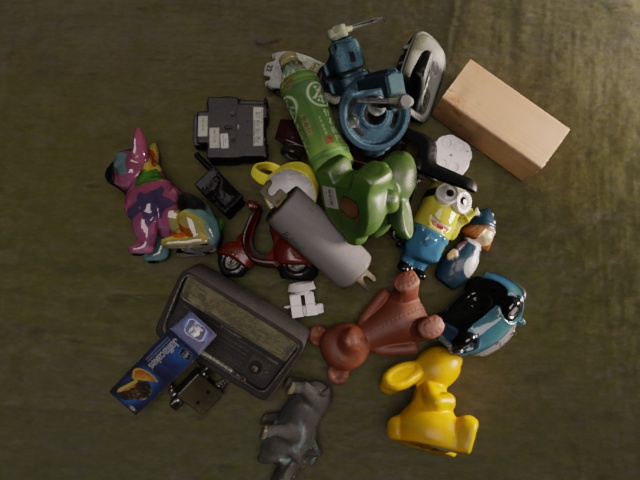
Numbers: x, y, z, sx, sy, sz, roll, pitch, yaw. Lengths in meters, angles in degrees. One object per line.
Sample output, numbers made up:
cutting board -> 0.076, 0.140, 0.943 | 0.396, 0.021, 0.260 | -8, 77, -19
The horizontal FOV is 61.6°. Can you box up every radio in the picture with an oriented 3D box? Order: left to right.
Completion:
radio -> -0.145, 0.150, 0.886 | 0.230, 0.073, 0.131 | 31, 102, 3

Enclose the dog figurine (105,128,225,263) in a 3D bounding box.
dog figurine -> -0.264, -0.079, 0.910 | 0.192, 0.108, 0.219 | -9, 80, 6

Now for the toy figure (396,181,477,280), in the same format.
toy figure -> 0.190, -0.023, 0.927 | 0.082, 0.089, 0.180 | 27, 93, -33

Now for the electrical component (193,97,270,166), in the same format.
electrical component -> -0.157, -0.192, 0.952 | 0.134, 0.058, 0.115 | 1, 81, -1

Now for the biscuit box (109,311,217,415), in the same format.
biscuit box -> -0.249, 0.194, 0.847 | 0.063, 0.059, 0.202 | 44, 118, -4

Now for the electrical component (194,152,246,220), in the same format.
electrical component -> -0.185, -0.095, 0.930 | 0.119, 0.075, 0.048 | 44, 83, -1

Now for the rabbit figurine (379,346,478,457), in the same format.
rabbit figurine -> 0.178, 0.256, 0.890 | 0.162, 0.121, 0.173 | 14, 69, 10

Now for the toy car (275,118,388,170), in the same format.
toy car -> 0.022, -0.165, 0.954 | 0.202, 0.053, 0.089 | 14, 77, -3

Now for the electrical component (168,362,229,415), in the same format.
electrical component -> -0.207, 0.244, 0.905 | 0.078, 0.045, 0.102 | 40, 86, -25

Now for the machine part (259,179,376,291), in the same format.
machine part -> -0.002, -0.003, 0.857 | 0.243, 0.079, 0.079 | 43, 84, -14

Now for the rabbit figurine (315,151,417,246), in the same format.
rabbit figurine -> 0.101, -0.072, 0.840 | 0.170, 0.121, 0.158 | -33, 116, -36

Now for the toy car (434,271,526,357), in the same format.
toy car -> 0.273, 0.139, 0.896 | 0.161, 0.109, 0.102 | -43, 121, -8

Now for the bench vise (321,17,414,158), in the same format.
bench vise -> 0.080, -0.233, 0.831 | 0.129, 0.241, 0.223 | -11, 105, -12

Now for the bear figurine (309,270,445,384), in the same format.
bear figurine -> 0.084, 0.148, 0.882 | 0.196, 0.132, 0.120 | -21, 70, -9

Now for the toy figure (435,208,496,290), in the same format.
toy figure -> 0.261, 0.014, 0.934 | 0.058, 0.064, 0.154 | 35, 87, 19

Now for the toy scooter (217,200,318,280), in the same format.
toy scooter -> -0.083, 0.000, 0.923 | 0.184, 0.075, 0.135 | 3, 81, 4

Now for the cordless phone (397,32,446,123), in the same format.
cordless phone -> 0.171, -0.295, 0.909 | 0.089, 0.184, 0.146 | 19, 83, 5

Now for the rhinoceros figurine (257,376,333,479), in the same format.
rhinoceros figurine -> -0.044, 0.319, 0.887 | 0.112, 0.073, 0.190 | 26, 81, -9

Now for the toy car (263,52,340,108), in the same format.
toy car -> -0.002, -0.286, 0.967 | 0.202, 0.056, 0.073 | 13, 83, 0
